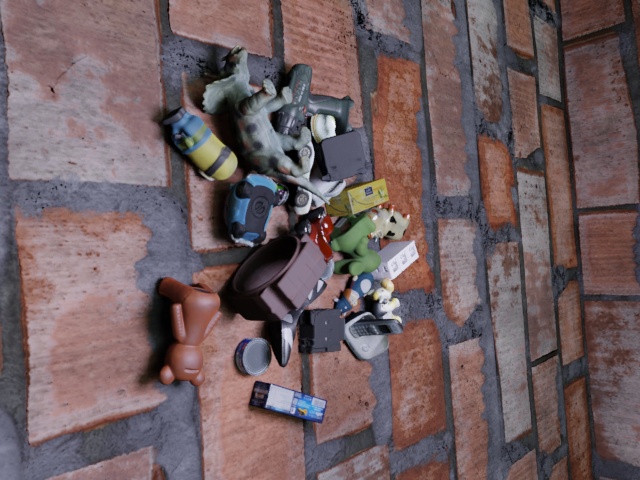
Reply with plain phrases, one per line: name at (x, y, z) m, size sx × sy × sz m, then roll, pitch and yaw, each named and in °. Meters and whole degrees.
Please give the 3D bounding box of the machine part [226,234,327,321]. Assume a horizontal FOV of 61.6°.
machine part at (-0.101, 0.080, 1.202) m, size 0.087 × 0.202 × 0.201 m, roll 52°, pitch 53°, yaw -24°

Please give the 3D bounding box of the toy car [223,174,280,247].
toy car at (-0.168, -0.070, 1.218) m, size 0.109 × 0.103 × 0.161 m, roll 14°, pitch 90°, yaw -45°

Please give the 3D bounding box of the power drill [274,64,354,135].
power drill at (-0.019, -0.325, 1.397) m, size 0.207 × 0.086 × 0.232 m, roll 9°, pitch 86°, yaw -24°

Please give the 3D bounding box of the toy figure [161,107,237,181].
toy figure at (-0.255, -0.202, 1.154) m, size 0.082 × 0.089 × 0.180 m, roll -53°, pitch 124°, yaw -26°

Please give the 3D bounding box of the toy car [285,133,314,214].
toy car at (-0.052, -0.164, 1.336) m, size 0.056 × 0.074 × 0.201 m, roll -6°, pitch 110°, yaw -31°

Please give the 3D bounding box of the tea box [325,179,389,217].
tea box at (0.103, -0.118, 1.502) m, size 0.169 × 0.098 × 0.068 m, roll -25°, pitch 104°, yaw -45°

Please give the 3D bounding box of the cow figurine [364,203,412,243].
cow figurine at (0.185, -0.045, 1.586) m, size 0.194 × 0.086 × 0.127 m, roll 20°, pitch 84°, yaw -52°

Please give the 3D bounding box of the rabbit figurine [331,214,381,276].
rabbit figurine at (0.107, 0.032, 1.474) m, size 0.170 × 0.121 × 0.159 m, roll 52°, pitch 60°, yaw -25°

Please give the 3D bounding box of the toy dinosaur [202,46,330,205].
toy dinosaur at (-0.134, -0.234, 1.218) m, size 0.131 × 0.192 × 0.404 m, roll -49°, pitch 121°, yaw -56°

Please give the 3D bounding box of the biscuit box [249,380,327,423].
biscuit box at (-0.072, 0.393, 1.299) m, size 0.202 × 0.063 × 0.059 m, roll 31°, pitch 64°, yaw -40°

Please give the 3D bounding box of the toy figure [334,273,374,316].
toy figure at (0.095, 0.147, 1.499) m, size 0.064 × 0.057 × 0.154 m, roll 40°, pitch 55°, yaw 2°

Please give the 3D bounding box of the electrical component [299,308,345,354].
electrical component at (0.009, 0.234, 1.402) m, size 0.134 × 0.058 × 0.114 m, roll 3°, pitch 86°, yaw -45°

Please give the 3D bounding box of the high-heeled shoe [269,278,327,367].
high-heeled shoe at (-0.044, 0.193, 1.308) m, size 0.145 × 0.086 × 0.249 m, roll 10°, pitch 59°, yaw -22°

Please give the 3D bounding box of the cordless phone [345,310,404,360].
cordless phone at (0.162, 0.258, 1.464) m, size 0.146 × 0.184 × 0.089 m, roll 58°, pitch 46°, yaw -24°

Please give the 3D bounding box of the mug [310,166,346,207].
mug at (0.009, -0.133, 1.408) m, size 0.107 × 0.110 × 0.080 m, roll -51°, pitch 142°, yaw -25°

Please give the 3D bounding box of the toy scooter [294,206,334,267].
toy scooter at (-0.003, -0.004, 1.362) m, size 0.135 × 0.075 × 0.184 m, roll 61°, pitch 21°, yaw -9°

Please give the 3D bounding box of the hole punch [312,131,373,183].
hole punch at (0.048, -0.212, 1.373) m, size 0.142 × 0.092 × 0.115 m, roll -18°, pitch 104°, yaw -18°

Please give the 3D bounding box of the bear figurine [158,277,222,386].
bear figurine at (-0.275, 0.189, 1.098) m, size 0.120 × 0.132 × 0.195 m, roll 13°, pitch 95°, yaw -43°

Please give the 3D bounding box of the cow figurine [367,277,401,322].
cow figurine at (0.174, 0.190, 1.545) m, size 0.098 × 0.068 × 0.167 m, roll -24°, pitch 121°, yaw -21°
